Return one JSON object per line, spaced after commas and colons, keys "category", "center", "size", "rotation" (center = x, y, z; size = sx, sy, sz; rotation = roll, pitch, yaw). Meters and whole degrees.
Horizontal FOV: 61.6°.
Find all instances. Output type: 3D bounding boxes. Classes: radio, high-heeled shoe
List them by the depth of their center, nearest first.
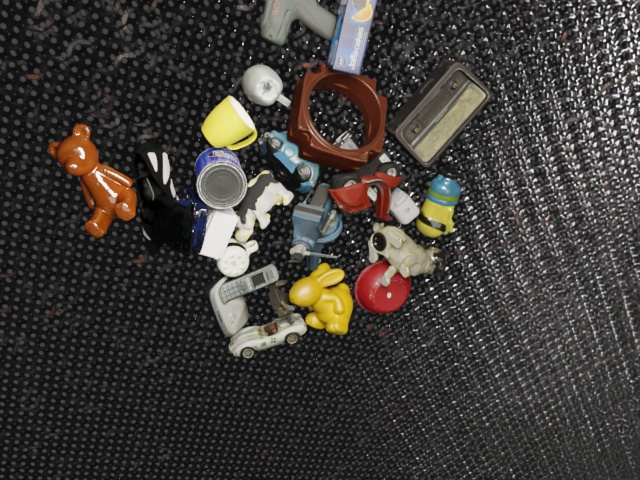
{"category": "high-heeled shoe", "center": [-0.358, -0.081, 1.133], "size": [0.086, 0.145, 0.248], "rotation": [11, 100, 9]}
{"category": "radio", "center": [0.274, -0.298, 1.257], "size": [0.131, 0.073, 0.229], "rotation": [38, 97, -25]}

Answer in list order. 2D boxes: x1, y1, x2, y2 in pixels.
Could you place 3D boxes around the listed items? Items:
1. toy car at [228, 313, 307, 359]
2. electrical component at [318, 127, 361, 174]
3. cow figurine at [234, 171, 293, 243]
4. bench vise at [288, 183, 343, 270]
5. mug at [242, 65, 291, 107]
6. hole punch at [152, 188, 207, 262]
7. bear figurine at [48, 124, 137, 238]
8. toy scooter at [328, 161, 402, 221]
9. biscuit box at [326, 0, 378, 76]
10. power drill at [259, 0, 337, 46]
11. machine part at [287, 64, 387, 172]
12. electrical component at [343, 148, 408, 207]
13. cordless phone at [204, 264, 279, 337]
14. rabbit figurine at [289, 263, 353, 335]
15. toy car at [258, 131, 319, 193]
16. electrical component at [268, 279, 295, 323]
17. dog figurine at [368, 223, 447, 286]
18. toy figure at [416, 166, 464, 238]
{"category": "toy car", "center": [-0.134, 0.242, 1.364], "size": [0.202, 0.074, 0.056], "rotation": [-16, 118, -9]}
{"category": "electrical component", "center": [0.040, -0.199, 1.250], "size": [0.119, 0.048, 0.074], "rotation": [-38, 115, 0]}
{"category": "cow figurine", "center": [-0.151, -0.075, 1.233], "size": [0.167, 0.068, 0.098], "rotation": [-45, 109, -2]}
{"category": "bench vise", "center": [-0.013, -0.005, 1.247], "size": [0.129, 0.224, 0.240], "rotation": [5, 138, 2]}
{"category": "mug", "center": [-0.110, -0.313, 1.131], "size": [0.109, 0.107, 0.081], "rotation": [37, 100, -22]}
{"category": "hole punch", "center": [-0.280, -0.039, 1.134], "size": [0.092, 0.116, 0.142], "rotation": [-24, 137, -54]}
{"category": "bear figurine", "center": [-0.469, -0.125, 1.102], "size": [0.120, 0.132, 0.195], "rotation": [-25, 123, 12]}
{"category": "toy scooter", "center": [0.109, -0.097, 1.226], "size": [0.184, 0.075, 0.135], "rotation": [-16, 108, -19]}
{"category": "biscuit box", "center": [0.068, -0.435, 1.073], "size": [0.063, 0.059, 0.202], "rotation": [9, 108, -15]}
{"category": "power drill", "center": [-0.013, -0.496, 1.101], "size": [0.207, 0.086, 0.232], "rotation": [17, 105, -25]}
{"category": "machine part", "center": [0.040, -0.261, 1.154], "size": [0.201, 0.087, 0.201], "rotation": [12, 76, -18]}
{"category": "electrical component", "center": [0.123, -0.148, 1.287], "size": [0.134, 0.058, 0.114], "rotation": [-42, 113, 4]}
{"category": "cordless phone", "center": [-0.179, 0.138, 1.309], "size": [0.184, 0.089, 0.146], "rotation": [-21, 115, -11]}
{"category": "rabbit figurine", "center": [0.004, 0.140, 1.323], "size": [0.173, 0.122, 0.162], "rotation": [28, 87, -36]}
{"category": "toy car", "center": [-0.057, -0.189, 1.207], "size": [0.161, 0.109, 0.103], "rotation": [47, 69, -9]}
{"category": "electrical component", "center": [-0.092, 0.149, 1.328], "size": [0.045, 0.102, 0.078], "rotation": [-37, 138, 19]}
{"category": "dog figurine", "center": [0.229, 0.022, 1.378], "size": [0.190, 0.121, 0.172], "rotation": [-15, 89, -40]}
{"category": "toy figure", "center": [0.298, -0.093, 1.343], "size": [0.089, 0.082, 0.180], "rotation": [10, 117, 2]}
